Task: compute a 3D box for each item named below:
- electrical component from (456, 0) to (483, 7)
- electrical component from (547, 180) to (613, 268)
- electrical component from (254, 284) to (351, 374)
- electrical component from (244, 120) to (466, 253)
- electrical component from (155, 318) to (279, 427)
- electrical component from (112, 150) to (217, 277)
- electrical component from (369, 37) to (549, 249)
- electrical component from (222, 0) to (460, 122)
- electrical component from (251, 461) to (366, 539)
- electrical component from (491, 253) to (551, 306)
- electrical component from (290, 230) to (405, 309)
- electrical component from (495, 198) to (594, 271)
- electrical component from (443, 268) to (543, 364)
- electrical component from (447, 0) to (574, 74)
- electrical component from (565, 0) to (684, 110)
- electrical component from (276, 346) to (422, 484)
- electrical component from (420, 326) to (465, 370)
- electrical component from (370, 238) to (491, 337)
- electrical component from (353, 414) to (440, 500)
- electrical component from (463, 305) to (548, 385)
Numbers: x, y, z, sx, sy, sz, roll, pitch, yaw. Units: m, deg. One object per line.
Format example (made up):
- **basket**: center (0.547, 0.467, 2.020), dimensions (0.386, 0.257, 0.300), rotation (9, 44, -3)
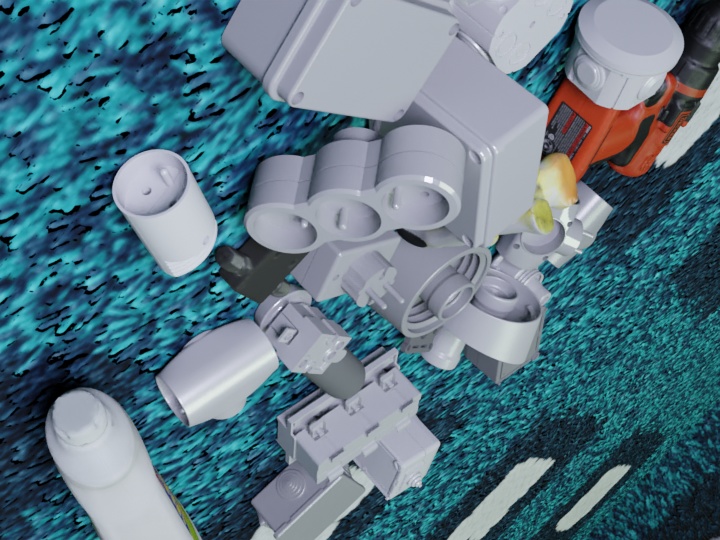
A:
- **electrical component**: center (0.055, -0.182, 0.600), dimensions (0.048, 0.066, 0.055), rotation (-19, 163, 37)
- **electrical component**: center (0.208, -0.041, 1.048), dimensions (0.077, 0.044, 0.079), rotation (-49, 154, 10)
- **electrical component**: center (-0.045, 0.043, 0.790), dimensions (0.048, 0.055, 0.066), rotation (-51, 154, 13)
- **electrical component**: center (-0.002, -0.061, 0.649), dimensions (0.138, 0.073, 0.052), rotation (-10, 143, 26)
- **electrical component**: center (-0.102, 0.082, 0.778), dimensions (0.077, 0.044, 0.079), rotation (-33, 152, -22)
- **electrical component**: center (-0.105, -0.028, 0.608), dimensions (0.043, 0.043, 0.081), rotation (-39, 154, -11)
- **electrical component**: center (0.060, -0.086, 0.689), dimensions (0.056, 0.109, 0.108), rotation (-38, 154, -19)
- **electrical component**: center (-0.008, -0.129, 0.584), dimensions (0.113, 0.057, 0.078), rotation (-3, 132, -55)
- **electrical component**: center (-0.051, 0.222, 1.059), dimensions (0.100, 0.048, 0.099), rotation (-43, 155, -3)
- **electrical component**: center (0.154, 0.009, 1.024), dimensions (0.048, 0.062, 0.048), rotation (-35, 153, -21)
- **electrical component**: center (0.000, 0.000, 0.766), dimensions (0.066, 0.076, 0.047), rotation (-16, 143, -45)
- **electrical component**: center (0.177, -0.036, 0.986), dimensions (0.079, 0.044, 0.077), rotation (20, 119, -21)
- **electrical component**: center (0.115, 0.041, 0.977), dimensions (0.099, 0.099, 0.064), rotation (-14, 135, -47)
- **electrical component**: center (0.091, -0.168, 0.678), dimensions (0.080, 0.051, 0.080), rotation (-34, 153, -20)
- **electrical component**: center (0.197, -0.164, 0.807), dimensions (0.080, 0.080, 0.051), rotation (-31, 156, -27)
- **electrical component**: center (-0.008, 0.132, 0.970), dimensions (0.121, 0.063, 0.078), rotation (-32, 153, -25)
- **electrical component**: center (0.084, 0.067, 1.037), dimensions (0.040, 0.040, 0.046), rotation (-6, 129, -53)
- **electrical component**: center (0.060, 0.008, 0.886), dimensions (0.108, 0.060, 0.108), rotation (-34, 153, -20)
- **electrical component**: center (0.035, 0.173, 1.055), dimensions (0.061, 0.096, 0.061), rotation (-25, 148, -35)
- **electrical component**: center (0.144, 0.056, 1.091), dimensions (0.062, 0.061, 0.096), rotation (-31, 144, -26)
